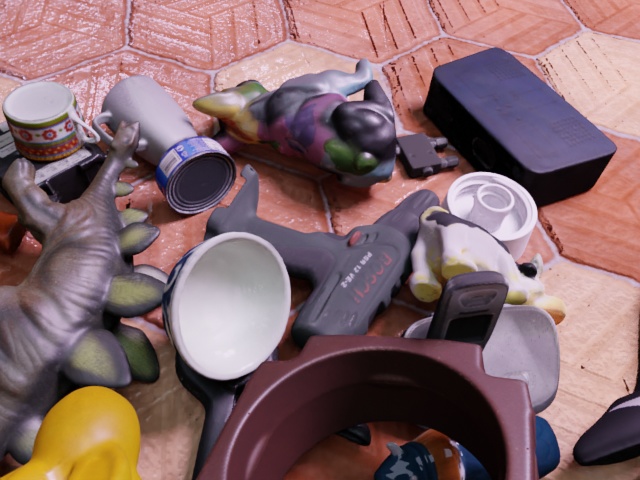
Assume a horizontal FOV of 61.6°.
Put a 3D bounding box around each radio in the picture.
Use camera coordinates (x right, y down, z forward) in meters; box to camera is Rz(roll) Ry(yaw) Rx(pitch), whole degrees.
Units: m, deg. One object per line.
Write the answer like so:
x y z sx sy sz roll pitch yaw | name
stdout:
0.244 -0.147 0.692 0.131 0.073 0.230 -21 55 -17 | radio

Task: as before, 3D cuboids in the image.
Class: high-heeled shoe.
0.302 0.105 0.504 0.249 0.086 0.145 -15 51 -19 | high-heeled shoe

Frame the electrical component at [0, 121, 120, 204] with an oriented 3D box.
-0.319 -0.093 0.621 0.115 0.058 0.134 -36 63 -29 | electrical component

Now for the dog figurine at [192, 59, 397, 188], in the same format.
-0.035 -0.131 0.638 0.219 0.108 0.192 -10 48 -6 | dog figurine

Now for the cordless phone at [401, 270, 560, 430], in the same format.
0.142 0.078 0.445 0.147 0.184 0.089 -6 49 -8 | cordless phone

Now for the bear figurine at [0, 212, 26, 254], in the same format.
-0.382 0.027 0.489 0.132 0.120 0.196 7 55 -3 | bear figurine

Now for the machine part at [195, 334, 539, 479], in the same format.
0.033 0.159 0.347 0.202 0.087 0.201 0 34 20 | machine part

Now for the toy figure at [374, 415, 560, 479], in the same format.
0.118 0.183 0.443 0.154 0.057 0.064 -9 53 -7 | toy figure

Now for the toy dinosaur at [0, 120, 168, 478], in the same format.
-0.242 0.083 0.467 0.199 0.105 0.471 16 64 3 | toy dinosaur

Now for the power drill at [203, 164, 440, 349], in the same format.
-0.001 -0.002 0.568 0.207 0.086 0.232 27 58 6 | power drill

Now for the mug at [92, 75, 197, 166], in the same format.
-0.204 -0.132 0.639 0.107 0.080 0.109 41 38 16 | mug

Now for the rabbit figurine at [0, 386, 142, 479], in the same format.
-0.174 0.161 0.331 0.163 0.121 0.173 -2 31 29 | rabbit figurine

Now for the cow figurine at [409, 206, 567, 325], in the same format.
0.168 0.031 0.538 0.167 0.068 0.098 24 44 -21 | cow figurine

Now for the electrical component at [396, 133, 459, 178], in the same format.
0.125 -0.106 0.682 0.094 0.021 0.063 -10 55 -12 | electrical component
